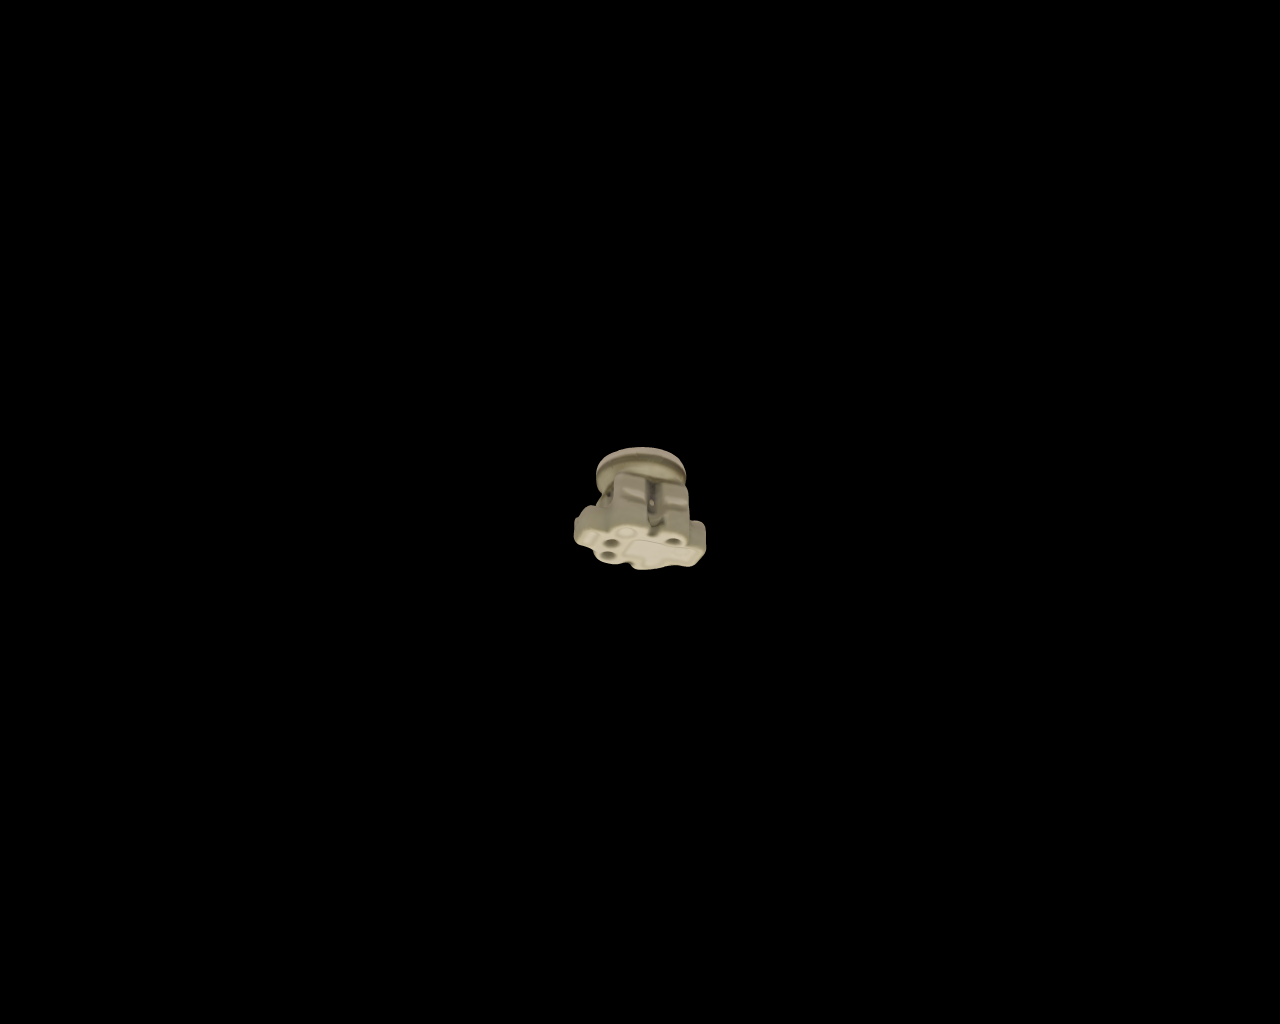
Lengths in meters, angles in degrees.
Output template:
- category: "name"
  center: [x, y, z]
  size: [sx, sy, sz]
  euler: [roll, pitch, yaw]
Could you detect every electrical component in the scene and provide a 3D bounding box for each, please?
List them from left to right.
- category: "electrical component"
  center: [0.001, -0.003, 0.650]
  size: [0.078, 0.057, 0.058]
  euler: [11, -32, -18]
